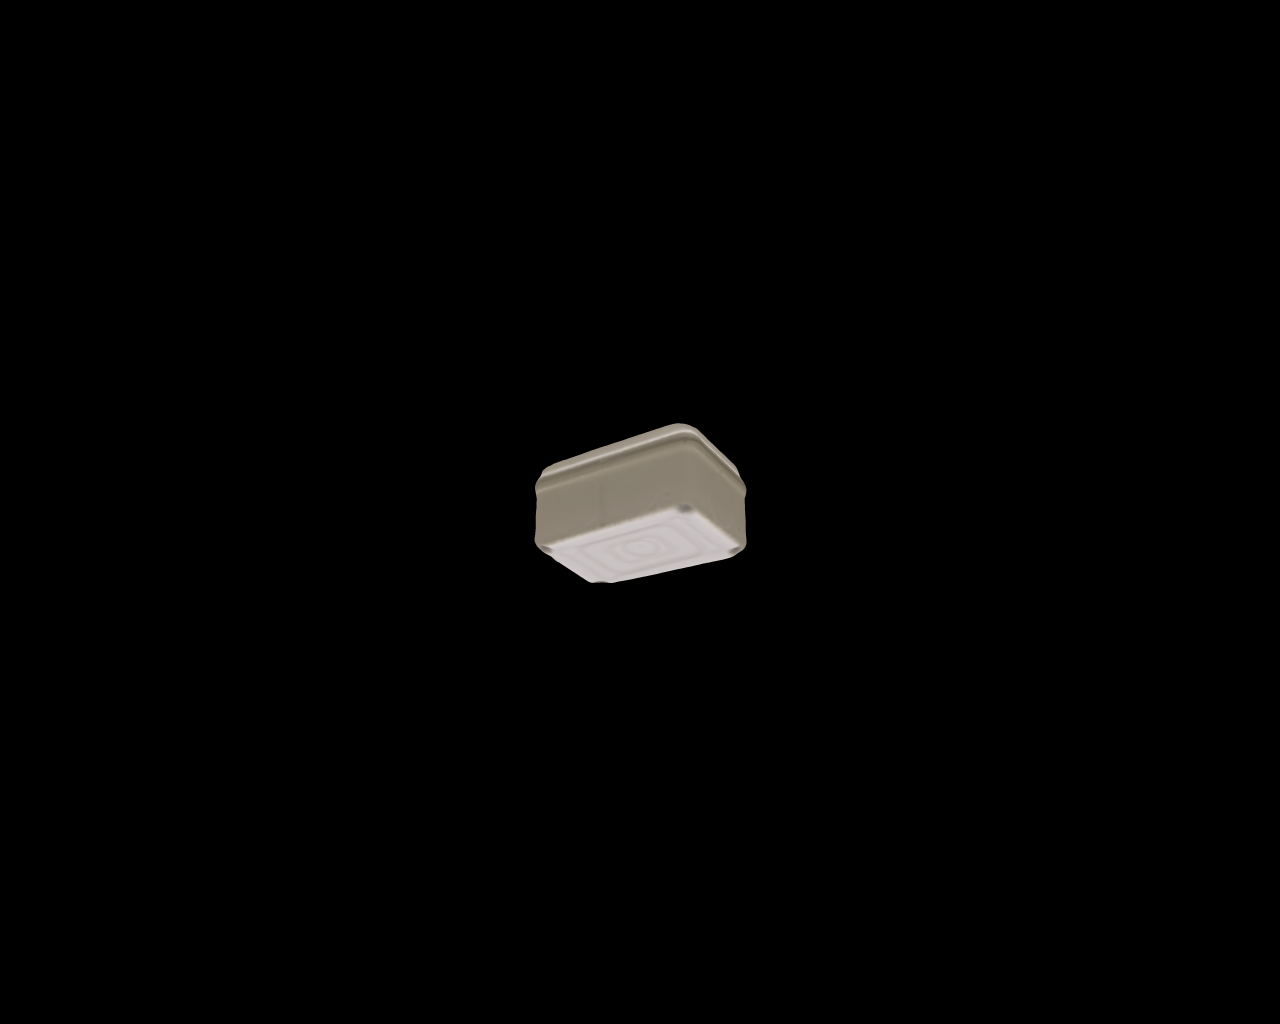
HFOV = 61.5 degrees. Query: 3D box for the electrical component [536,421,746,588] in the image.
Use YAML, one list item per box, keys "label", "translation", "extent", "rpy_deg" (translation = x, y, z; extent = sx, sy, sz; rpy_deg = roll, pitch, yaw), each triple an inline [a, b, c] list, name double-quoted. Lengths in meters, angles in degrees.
- label: "electrical component"
  translation: [0.001, -0.003, 0.650]
  extent: [0.113, 0.057, 0.078]
  rpy_deg: [-15, -32, 27]
